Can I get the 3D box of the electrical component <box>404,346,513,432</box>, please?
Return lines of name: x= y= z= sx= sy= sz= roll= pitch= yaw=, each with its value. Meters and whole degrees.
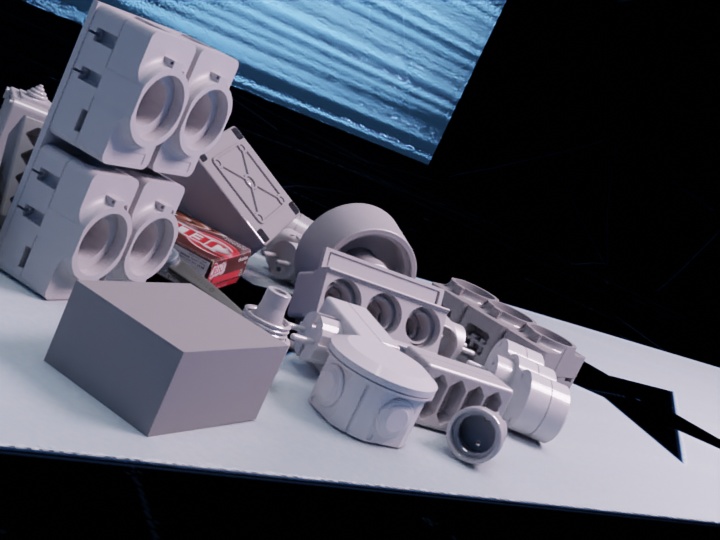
electrical component: x=0.060 y=0.089 z=0.832 sx=0.083 sy=0.047 sz=0.076 roll=20 pitch=9 yaw=-29

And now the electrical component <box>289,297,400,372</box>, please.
electrical component: x=-0.023 y=0.053 z=0.799 sx=0.077 sy=0.047 sz=0.065 roll=19 pitch=17 yaw=-33

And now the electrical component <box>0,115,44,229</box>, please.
electrical component: x=-0.246 y=-0.058 z=0.795 sx=0.047 sy=0.083 sz=0.076 roll=20 pitch=-27 yaw=-29

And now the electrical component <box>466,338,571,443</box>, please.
electrical component: x=0.127 y=0.097 z=0.935 sx=0.074 sy=0.052 sz=0.138 roll=24 pitch=10 yaw=-10

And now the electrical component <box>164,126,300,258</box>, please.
electrical component: x=-0.120 y=-0.066 z=0.990 sx=0.108 sy=0.056 sz=0.108 roll=53 pitch=23 yaw=-7

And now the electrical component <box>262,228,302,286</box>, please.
electrical component: x=-0.062 y=-0.008 z=1.040 sx=0.077 sy=0.044 sz=0.079 roll=32 pitch=12 yaw=34

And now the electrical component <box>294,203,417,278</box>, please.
electrical component: x=0.000 y=0.000 z=0.985 sx=0.108 sy=0.108 sz=0.060 roll=19 pitch=18 yaw=-30

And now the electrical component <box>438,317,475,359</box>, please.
electrical component: x=0.071 y=0.062 z=1.001 sx=0.079 sy=0.044 sz=0.077 roll=23 pitch=11 yaw=-25

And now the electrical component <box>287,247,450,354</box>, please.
electrical component: x=0.006 y=0.037 z=0.914 sx=0.121 sy=0.078 sz=0.063 roll=20 pitch=-10 yaw=-28

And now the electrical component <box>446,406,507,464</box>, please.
electrical component: x=0.086 y=0.117 z=0.776 sx=0.040 sy=0.040 sz=0.046 roll=28 pitch=5 yaw=15

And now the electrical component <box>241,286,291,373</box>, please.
electrical component: x=-0.066 y=0.042 z=0.723 sx=0.043 sy=0.062 sz=0.043 roll=24 pitch=10 yaw=-5

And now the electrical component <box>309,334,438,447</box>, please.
electrical component: x=0.008 y=0.081 z=0.736 sx=0.080 sy=0.051 sz=0.080 roll=24 pitch=10 yaw=-5

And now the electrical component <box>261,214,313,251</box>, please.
electrical component: x=-0.071 y=-0.034 z=1.129 sx=0.047 sy=0.055 sz=0.055 roll=28 pitch=10 yaw=-9

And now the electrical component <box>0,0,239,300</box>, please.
electrical component: x=-0.160 y=-0.073 z=0.727 sx=0.060 sy=0.186 sz=0.105 roll=29 pitch=11 yaw=21

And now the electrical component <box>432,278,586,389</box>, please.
electrical component: x=0.140 y=0.069 z=1.082 sx=0.150 sy=0.061 sz=0.089 roll=33 pitch=12 yaw=36

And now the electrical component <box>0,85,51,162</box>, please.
electrical component: x=-0.270 y=-0.104 z=0.880 sx=0.061 sy=0.096 sz=0.061 roll=21 pitch=11 yaw=-26
